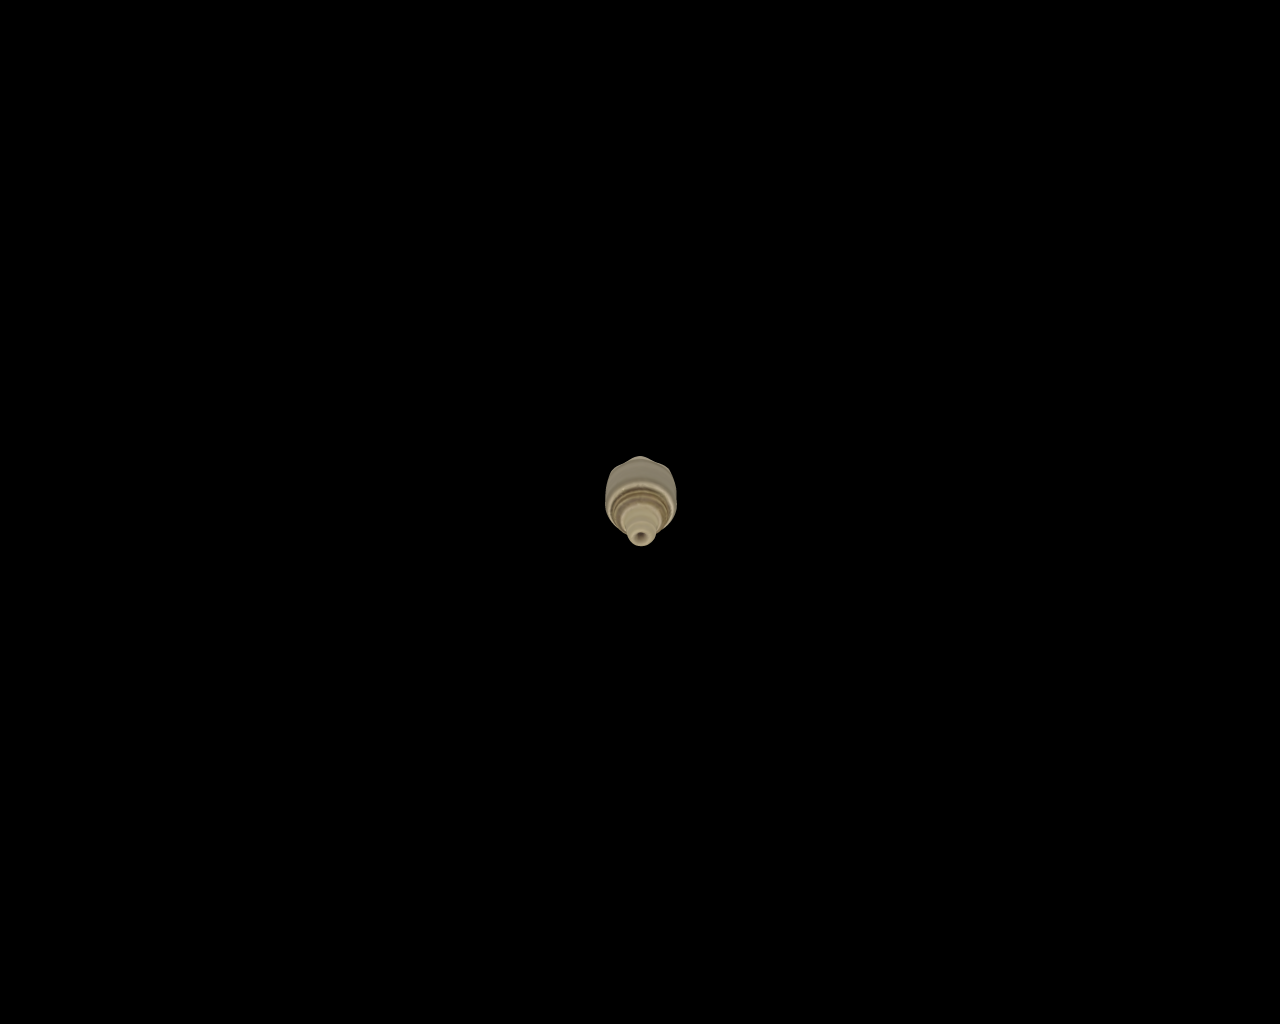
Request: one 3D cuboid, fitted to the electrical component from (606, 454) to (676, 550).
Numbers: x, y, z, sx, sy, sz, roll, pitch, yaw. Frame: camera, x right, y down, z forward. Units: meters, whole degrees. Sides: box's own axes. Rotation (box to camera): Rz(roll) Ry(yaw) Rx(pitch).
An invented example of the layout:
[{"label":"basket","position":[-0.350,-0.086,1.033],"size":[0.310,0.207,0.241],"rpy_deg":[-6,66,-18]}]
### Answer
[{"label":"electrical component","position":[0.001,-0.003,0.650],"size":[0.043,0.043,0.062],"rpy_deg":[0,36,0]}]
